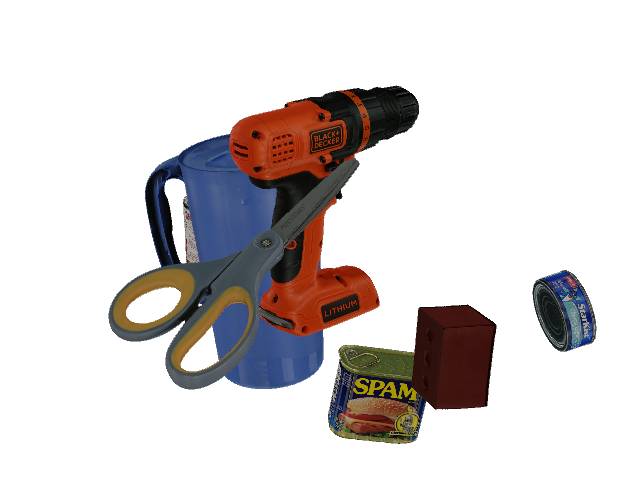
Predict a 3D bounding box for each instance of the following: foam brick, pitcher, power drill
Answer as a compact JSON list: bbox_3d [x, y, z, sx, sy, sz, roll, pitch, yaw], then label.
[{"bbox_3d":[0.114,0.100,0.924,0.051,0.078,0.053,-3,17,-20],"label":"foam brick"},{"bbox_3d":[-0.070,0.020,1.057,0.144,0.243,0.149,-21,26,-35],"label":"pitcher"},{"bbox_3d":[0.009,-0.028,0.871,0.184,0.188,0.057,-17,25,-36],"label":"power drill"}]

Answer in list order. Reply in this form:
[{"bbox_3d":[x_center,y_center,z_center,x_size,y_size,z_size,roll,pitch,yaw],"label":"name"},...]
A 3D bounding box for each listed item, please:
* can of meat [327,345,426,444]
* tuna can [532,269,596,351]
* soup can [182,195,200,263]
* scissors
[{"bbox_3d":[0.062,0.164,1.127,0.102,0.084,0.057,8,21,-8],"label":"can of meat"},{"bbox_3d":[0.266,0.078,1.169,0.033,0.086,0.086,-18,3,-9],"label":"tuna can"},{"bbox_3d":[-0.135,-0.005,1.322,0.068,0.102,0.068,0,26,0],"label":"soup can"},{"bbox_3d":[-0.053,0.006,0.640,0.096,0.016,0.201,12,46,16],"label":"scissors"}]
